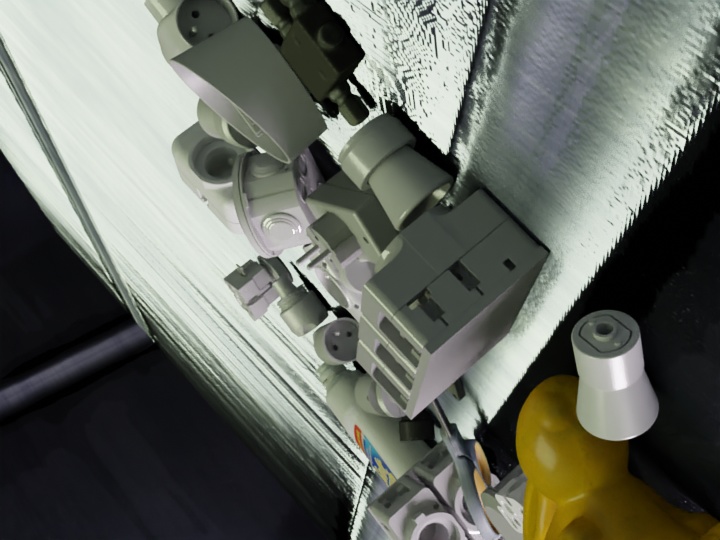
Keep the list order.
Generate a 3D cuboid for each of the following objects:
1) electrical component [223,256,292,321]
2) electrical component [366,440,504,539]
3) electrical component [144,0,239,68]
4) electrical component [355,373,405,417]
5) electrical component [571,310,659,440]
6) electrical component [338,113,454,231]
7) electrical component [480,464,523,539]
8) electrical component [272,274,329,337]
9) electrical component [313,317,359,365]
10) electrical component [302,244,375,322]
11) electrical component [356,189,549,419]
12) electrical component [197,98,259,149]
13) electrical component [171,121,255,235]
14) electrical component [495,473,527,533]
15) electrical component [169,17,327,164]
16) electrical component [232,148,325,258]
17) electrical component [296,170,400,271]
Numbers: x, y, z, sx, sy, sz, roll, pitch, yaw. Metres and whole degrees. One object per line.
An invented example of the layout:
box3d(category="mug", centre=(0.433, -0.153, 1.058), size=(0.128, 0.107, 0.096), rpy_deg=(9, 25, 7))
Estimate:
box3d(category="electrical component", centre=(-0.106, 0.014, 1.140), size=(0.048, 0.055, 0.066), rpy_deg=(31, 156, 52))
box3d(category="electrical component", centre=(0.108, 0.265, 1.016), size=(0.186, 0.105, 0.060), rpy_deg=(54, 166, -15))
box3d(category="electrical component", centre=(-0.125, -0.180, 0.755), size=(0.079, 0.043, 0.077), rpy_deg=(53, 165, -9))
box3d(category="electrical component", centre=(0.026, 0.118, 1.028), size=(0.043, 0.043, 0.081), rpy_deg=(52, 165, -6))
box3d(category="electrical component", centre=(0.133, 0.053, 0.570), size=(0.044, 0.044, 0.065), rpy_deg=(36, 154, 44))
box3d(category="electrical component", centre=(0.020, -0.057, 0.625), size=(0.055, 0.045, 0.045), rpy_deg=(48, 165, 10))
box3d(category="electrical component", centre=(0.140, 0.197, 0.869), size=(0.080, 0.051, 0.080), rpy_deg=(46, 165, 16))
box3d(category="electrical component", centre=(-0.065, 0.034, 1.092), size=(0.062, 0.043, 0.043), rpy_deg=(53, 165, -4))
box3d(category="electrical component", centre=(-0.023, 0.072, 1.061), size=(0.043, 0.043, 0.081), rpy_deg=(51, 165, -2))
box3d(category="electrical component", centre=(0.000, 0.000, 0.820), size=(0.077, 0.044, 0.079), rpy_deg=(53, 165, -9))
box3d(category="electrical component", centre=(0.047, 0.022, 0.648), size=(0.061, 0.089, 0.150), rpy_deg=(47, 165, 15))
box3d(category="electrical component", centre=(-0.093, -0.117, 0.811), size=(0.055, 0.045, 0.045), rpy_deg=(28, 153, 55))
box3d(category="electrical component", centre=(-0.119, -0.085, 0.945), size=(0.095, 0.054, 0.059), rpy_deg=(46, 164, 18))
box3d(category="electrical component", centre=(0.141, 0.166, 0.781), size=(0.058, 0.057, 0.078), rpy_deg=(52, 165, -5))
box3d(category="electrical component", centre=(-0.069, -0.114, 0.701), size=(0.099, 0.064, 0.099), rpy_deg=(53, 177, 3))
box3d(category="electrical component", centre=(-0.058, -0.052, 0.794), size=(0.080, 0.051, 0.080), rpy_deg=(-13, -90, -74))
box3d(category="electrical component", centre=(-0.011, -0.025, 0.731), size=(0.047, 0.076, 0.083), rpy_deg=(57, 164, -23))
